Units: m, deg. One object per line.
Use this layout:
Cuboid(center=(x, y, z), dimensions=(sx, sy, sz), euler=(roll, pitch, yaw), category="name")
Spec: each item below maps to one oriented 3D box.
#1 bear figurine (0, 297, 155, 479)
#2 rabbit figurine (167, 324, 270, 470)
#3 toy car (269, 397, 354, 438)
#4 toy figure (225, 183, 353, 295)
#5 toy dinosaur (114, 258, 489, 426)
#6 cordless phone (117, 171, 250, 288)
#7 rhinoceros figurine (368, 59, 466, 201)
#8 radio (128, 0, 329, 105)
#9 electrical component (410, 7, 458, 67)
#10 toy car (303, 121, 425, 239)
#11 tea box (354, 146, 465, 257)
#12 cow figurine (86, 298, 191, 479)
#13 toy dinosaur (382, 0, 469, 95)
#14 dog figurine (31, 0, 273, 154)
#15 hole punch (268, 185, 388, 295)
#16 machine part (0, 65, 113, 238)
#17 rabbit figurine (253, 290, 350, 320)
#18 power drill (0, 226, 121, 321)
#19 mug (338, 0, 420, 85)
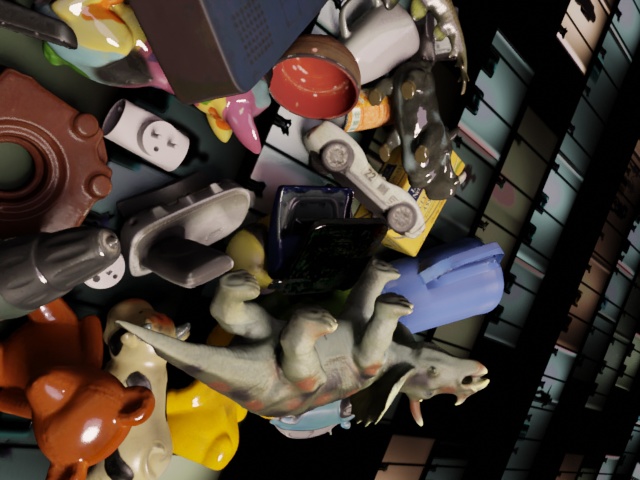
Cuboid(center=(-0.246, 0.121, 0.480), dimensions=(0.120, 0.196, 0.131), euler=(-45, 126, -16), category="bear figurine")
Cuboid(center=(-0.125, 0.173, 0.644), dimensions=(0.121, 0.162, 0.173), euler=(38, 61, -28), category="rabbit figurine")
Cuboid(center=(-0.016, 0.234, 0.769), dimensions=(0.161, 0.109, 0.102), euler=(-5, 123, -29), category="toy car")
Cuboid(center=(-0.041, -0.009, 0.684), dimensions=(0.180, 0.082, 0.089), euler=(-41, 121, -18), category="toy figure")
Cuboid(center=(-0.011, 0.128, 0.567), dimensions=(0.405, 0.131, 0.192), euler=(0, 115, -28), category="toy dinosaur")
Cuboid(center=(-0.118, -0.008, 0.552), dimensions=(0.146, 0.184, 0.088), euler=(-28, 115, -30), category="cordless phone")
Cuboid(center=(0.134, -0.139, 0.715), dimensions=(0.112, 0.073, 0.190), euler=(-37, 115, -41), category="rhinoceros figurine")
Cuboid(center=(-0.068, -0.234, 0.472), dimensions=(0.229, 0.073, 0.130), euler=(-63, 142, -39), category="radio")
Cuboid(center=(0.159, -0.312, 0.772), dimensions=(0.075, 0.048, 0.119), euler=(-27, 119, -31), category="electrical component")
Cuboid(center=(0.060, -0.074, 0.707), dimensions=(0.201, 0.073, 0.056), euler=(41, 83, -11), category="toy car")
Cuboid(center=(0.137, -0.073, 0.816), dimensions=(0.098, 0.068, 0.169), euler=(34, 82, -40), category="tea box")
Cuboid(center=(-0.197, 0.157, 0.569), dimensions=(0.085, 0.127, 0.195), euler=(17, 59, -55), category="cow figurine")
Cuboid(center=(0.054, -0.375, 0.597), dimensions=(0.471, 0.105, 0.198), euler=(40, 77, -22), category="toy dinosaur")
Cuboid(center=(-0.143, -0.168, 0.535), dimensions=(0.191, 0.109, 0.219), euler=(-44, 129, -22), category="dog figurine")
Cuboid(center=(-0.001, -0.002, 0.623), dimensions=(0.142, 0.092, 0.115), euler=(-4, 132, -38), category="hole punch")
Cuboid(center=(-0.282, -0.065, 0.485), dimensions=(0.179, 0.056, 0.179), euler=(-13, 111, -35), category="machine part")
Cuboid(center=(0.017, 0.112, 0.718), dimensions=(0.170, 0.121, 0.159), euler=(-34, 110, -22), category="rabbit figurine")
Cuboid(center=(-0.296, 0.019, 0.385), dimensions=(0.207, 0.232, 0.086), euler=(14, 59, -64), category="power drill")
Cuboid(center=(0.059, -0.254, 0.689), dimensions=(0.107, 0.081, 0.109), euler=(-42, 129, -10), category="mug")
